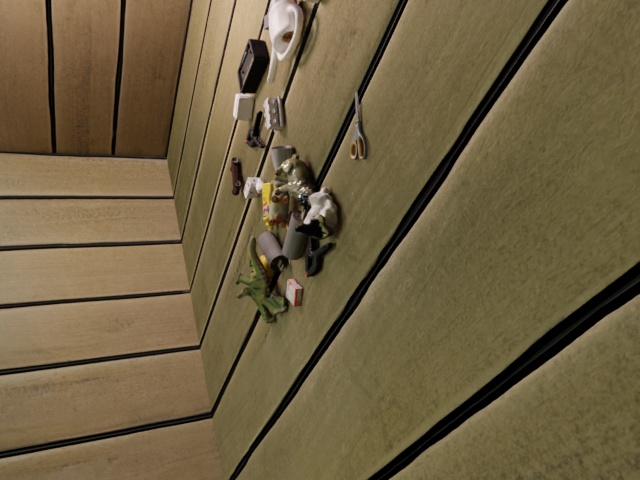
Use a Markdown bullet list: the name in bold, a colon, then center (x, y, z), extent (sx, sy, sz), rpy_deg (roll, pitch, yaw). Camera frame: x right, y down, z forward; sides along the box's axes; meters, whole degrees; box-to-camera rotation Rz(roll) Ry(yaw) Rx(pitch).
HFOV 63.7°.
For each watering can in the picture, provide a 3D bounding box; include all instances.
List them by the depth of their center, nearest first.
- **watering can**: center (-0.144, -0.750, 1.897), extent (0.104, 0.227, 0.342), rpy_deg (0, -19, -26)

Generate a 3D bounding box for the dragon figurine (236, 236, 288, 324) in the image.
- **dragon figurine**: center (-0.213, 0.190, 2.049), extent (0.245, 0.400, 0.124), rpy_deg (34, 48, 21)

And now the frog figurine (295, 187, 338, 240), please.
- **frog figurine**: center (0.005, -0.083, 1.646), extent (0.122, 0.163, 0.134), rpy_deg (32, -45, -9)
